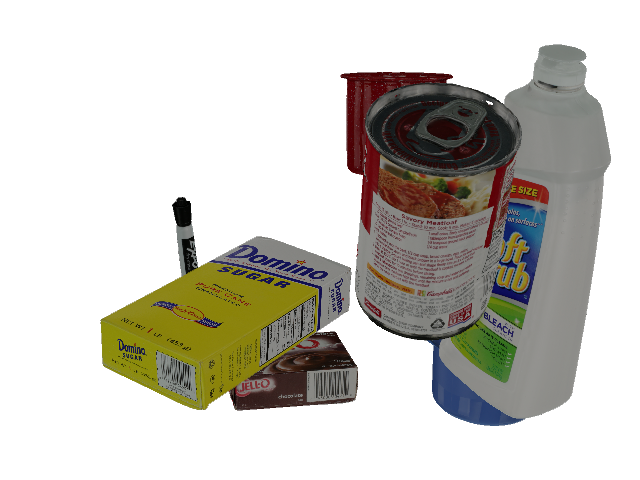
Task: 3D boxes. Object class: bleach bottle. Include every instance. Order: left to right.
[{"bbox_3d":[0.137,-0.008,0.706,0.068,0.251,0.103,-16,35,-27],"label":"bleach bottle"}]

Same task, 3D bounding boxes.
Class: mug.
[{"bbox_3d":[0.074,-0.096,0.883,0.117,0.081,0.093,5,12,25],"label":"mug"}]

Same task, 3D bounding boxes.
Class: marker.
[{"bbox_3d":[-0.139,0.012,1.111,0.020,0.121,0.020,-3,26,1],"label":"marker"}]

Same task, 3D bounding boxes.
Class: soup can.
[{"bbox_3d":[0.052,-0.012,0.494,0.068,0.102,0.068,1,41,-1],"label":"soup can"}]

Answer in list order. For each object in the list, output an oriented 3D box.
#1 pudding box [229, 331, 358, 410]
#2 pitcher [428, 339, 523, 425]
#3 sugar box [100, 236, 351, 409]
[{"bbox_3d":[-0.030,0.117,0.971,0.113,0.039,0.090,-1,17,-12],"label":"pudding box"},{"bbox_3d":[0.165,0.058,1.054,0.149,0.243,0.145,6,22,7],"label":"pitcher"},{"bbox_3d":[-0.063,0.053,0.773,0.093,0.048,0.175,19,33,30],"label":"sugar box"}]
